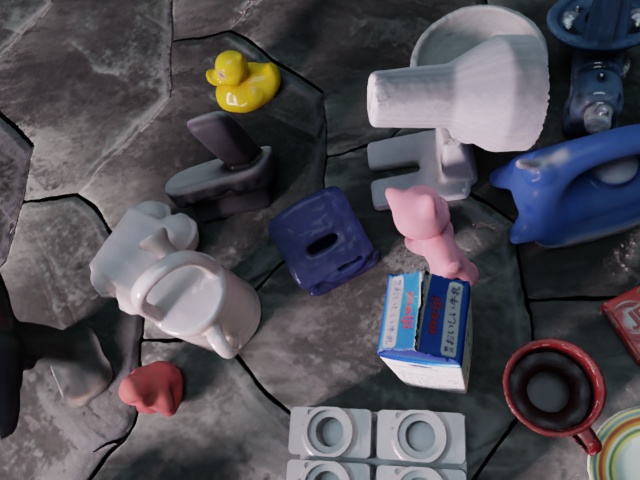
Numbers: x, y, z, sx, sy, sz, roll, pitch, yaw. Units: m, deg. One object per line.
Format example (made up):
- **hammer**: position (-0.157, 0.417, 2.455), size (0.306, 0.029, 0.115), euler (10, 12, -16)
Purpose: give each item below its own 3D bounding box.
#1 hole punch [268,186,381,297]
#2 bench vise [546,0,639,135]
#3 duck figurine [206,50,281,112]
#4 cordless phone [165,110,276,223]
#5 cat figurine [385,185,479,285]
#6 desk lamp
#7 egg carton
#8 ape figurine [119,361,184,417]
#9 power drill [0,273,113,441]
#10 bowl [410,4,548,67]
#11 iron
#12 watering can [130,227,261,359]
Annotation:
- **hole punch**: position (0.006, 0.003, 0.700), size (0.108, 0.091, 0.101), euler (-30, 65, 3)
- **bench vise**: position (0.326, -0.229, 0.631), size (0.121, 0.220, 0.207), euler (-12, 67, 11)
- **duck figurine**: position (-0.114, -0.239, 0.828), size (0.104, 0.086, 0.077), euler (-15, 66, 9)
- **cordless phone**: position (-0.143, -0.104, 0.729), size (0.147, 0.185, 0.094), euler (-17, 66, 9)
- **cat figurine**: position (0.128, -0.009, 0.656), size (0.067, 0.118, 0.127), euler (-28, 65, 3)
- **desk lamp**: position (0.140, -0.126, 0.645), size (0.203, 0.214, 0.118), euler (-10, 67, 12)
- **egg carton**: position (-0.234, 0.021, 0.770), size (0.107, 0.069, 0.150), euler (26, 78, 23)
- **ape figurine**: position (-0.209, 0.180, 0.690), size (0.077, 0.092, 0.076), euler (36, 82, 24)
- **power drill**: position (-0.344, 0.138, 0.678), size (0.075, 0.209, 0.229), euler (-38, 65, -1)
- **bowl**: position (0.203, -0.213, 0.738), size (0.167, 0.075, 0.167), euler (-5, 68, 13)
- **iron**: position (0.323, -0.084, 0.619), size (0.258, 0.142, 0.118), euler (-16, 66, 9)
- **watering can**: position (-0.153, 0.061, 0.663), size (0.172, 0.194, 0.101), euler (28, 79, 23)
